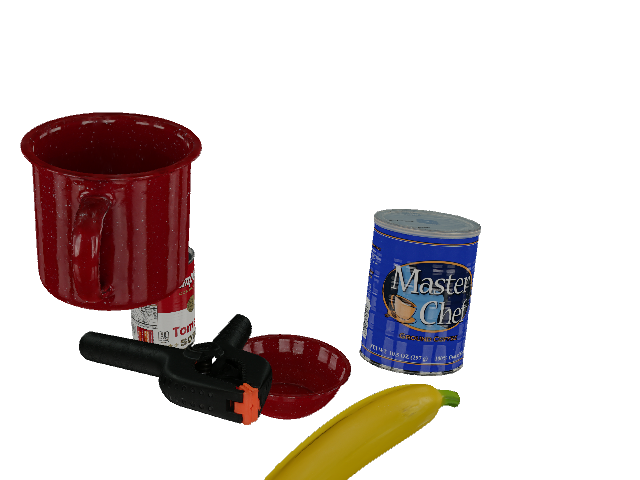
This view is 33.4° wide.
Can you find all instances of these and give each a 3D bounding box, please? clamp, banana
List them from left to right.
[{"bbox_3d":[-0.094,0.105,0.917,0.164,0.036,0.210,-8,16,-33],"label":"clamp"},{"bbox_3d":[0.010,0.152,0.714,0.197,0.069,0.037,-35,43,-4],"label":"banana"}]

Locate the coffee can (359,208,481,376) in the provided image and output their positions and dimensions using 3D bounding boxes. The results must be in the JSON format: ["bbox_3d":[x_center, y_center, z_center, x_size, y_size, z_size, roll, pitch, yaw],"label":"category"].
[{"bbox_3d":[0.096,0.048,1.034,0.103,0.140,0.103,5,12,-1],"label":"coffee can"}]

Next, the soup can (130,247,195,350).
[{"bbox_3d":[-0.166,0.061,1.125,0.068,0.102,0.068,2,23,-1],"label":"soup can"}]

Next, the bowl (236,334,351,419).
[{"bbox_3d":[-0.043,0.178,1.340,0.162,0.055,0.162,3,22,-1],"label":"bowl"}]

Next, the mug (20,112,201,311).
[{"bbox_3d":[-0.111,-0.010,0.563,0.093,0.081,0.117,3,26,-3],"label":"mug"}]
